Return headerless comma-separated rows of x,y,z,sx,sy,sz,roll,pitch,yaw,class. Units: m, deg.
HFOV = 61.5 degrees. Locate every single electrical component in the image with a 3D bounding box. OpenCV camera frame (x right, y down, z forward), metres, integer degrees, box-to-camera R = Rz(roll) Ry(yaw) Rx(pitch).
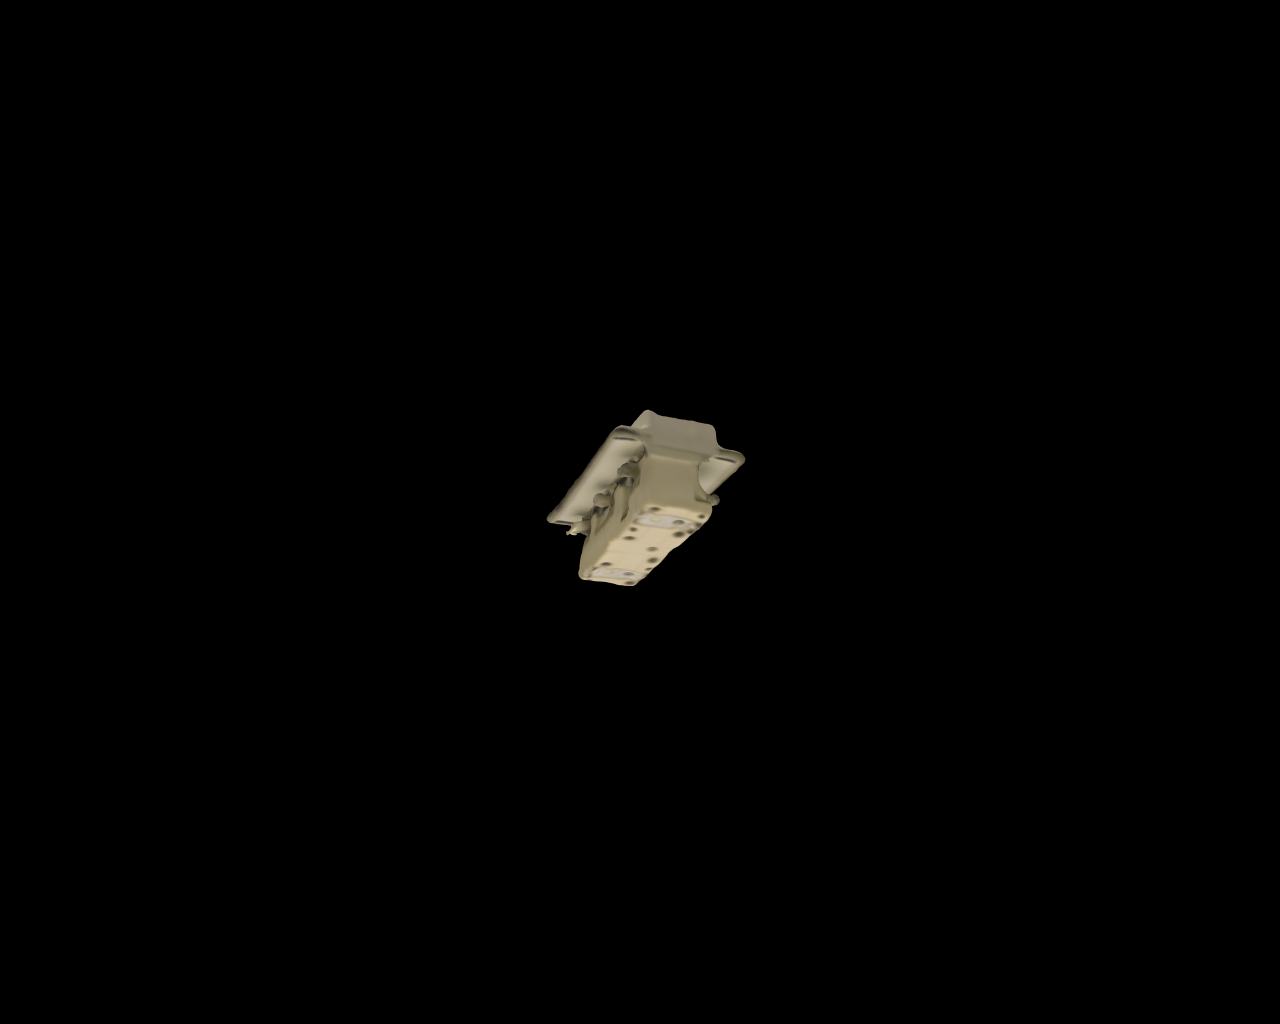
0.001,-0.003,0.650,0.079,0.063,0.121,11,-29,-21,electrical component
